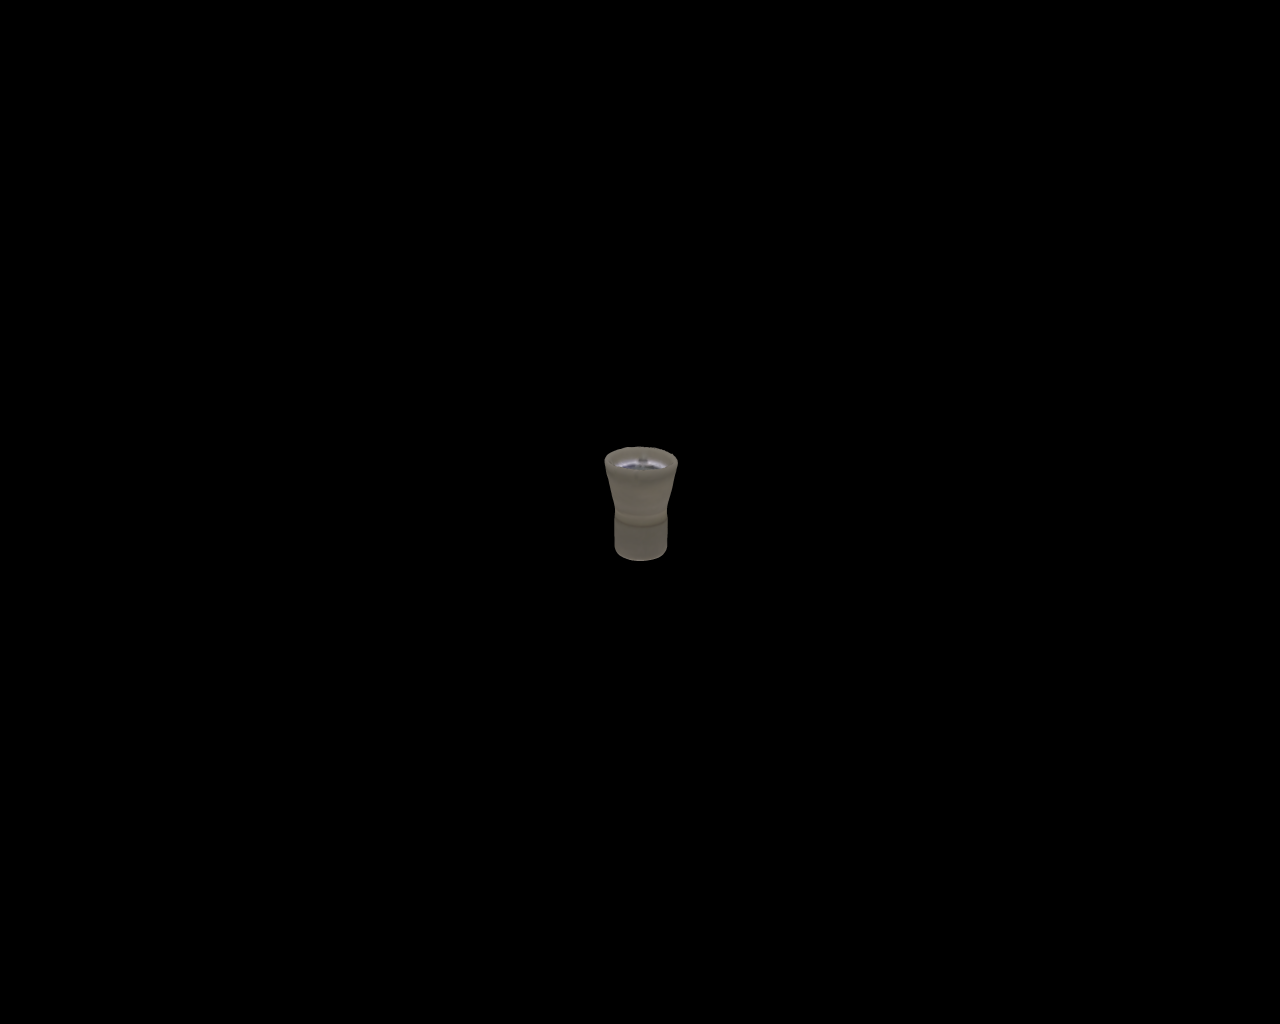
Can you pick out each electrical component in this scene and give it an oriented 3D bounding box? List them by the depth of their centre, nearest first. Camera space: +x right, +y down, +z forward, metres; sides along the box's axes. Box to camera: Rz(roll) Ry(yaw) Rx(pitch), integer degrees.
[{"bbox_3d":[0.001,-0.003,0.650,0.044,0.065,0.044,0,23,0],"label":"electrical component"}]
